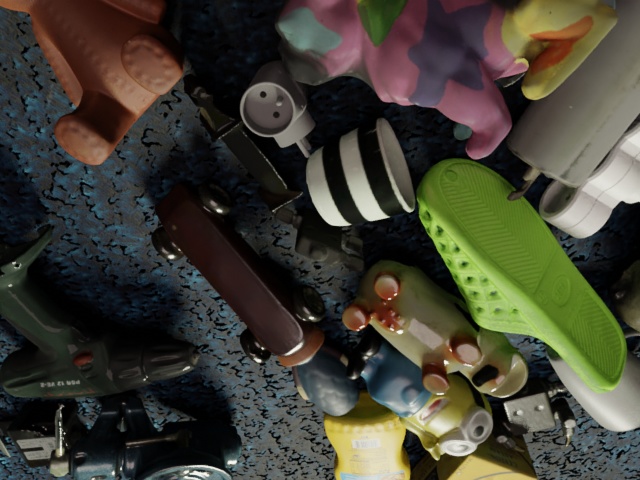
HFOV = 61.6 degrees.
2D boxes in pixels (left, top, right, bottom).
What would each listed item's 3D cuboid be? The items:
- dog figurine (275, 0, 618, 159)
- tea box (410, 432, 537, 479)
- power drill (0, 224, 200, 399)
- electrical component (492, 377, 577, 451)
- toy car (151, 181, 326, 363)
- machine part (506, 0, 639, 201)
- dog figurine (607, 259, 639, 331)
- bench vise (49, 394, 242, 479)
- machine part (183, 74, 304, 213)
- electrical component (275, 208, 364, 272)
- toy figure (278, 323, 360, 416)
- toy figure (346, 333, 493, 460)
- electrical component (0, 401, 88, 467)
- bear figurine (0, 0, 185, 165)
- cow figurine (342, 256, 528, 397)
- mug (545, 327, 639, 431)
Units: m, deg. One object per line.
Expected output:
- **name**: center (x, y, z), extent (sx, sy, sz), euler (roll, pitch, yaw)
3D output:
- **dog figurine**: center (0.074, -0.171, 0.398), extent (0.219, 0.108, 0.191), euler (35, 116, -13)
- **tea box**: center (0.181, 0.310, 0.685), extent (0.098, 0.068, 0.169), euler (21, 118, -8)
- **power drill**: center (-0.271, 0.087, 0.585), extent (0.232, 0.086, 0.207), euler (-16, 125, 15)
- **electrical component**: center (0.252, 0.208, 0.635), extent (0.102, 0.045, 0.078), euler (-13, 119, 10)
- **toy car**: center (-0.082, 0.030, 0.534), extent (0.089, 0.053, 0.202), euler (-42, 88, 21)
- **machine part**: center (0.228, -0.130, 0.427), extent (0.079, 0.079, 0.243), euler (23, 118, -9)
- **dog figurine**: center (0.306, 0.012, 0.466), extent (0.172, 0.121, 0.190), euler (27, 135, -10)
- **bench vise**: center (-0.193, 0.289, 0.605), extent (0.223, 0.241, 0.128), euler (12, 127, -25)
- **machine part**: center (-0.070, -0.085, 0.477), extent (0.039, 0.084, 0.138), euler (-41, 121, -5)
- **electrical component**: center (-0.001, -0.002, 0.520), extent (0.094, 0.063, 0.021), euler (23, 119, -9)
- **toy figure**: center (-0.014, 0.131, 0.600), extent (0.058, 0.064, 0.154), euler (-8, 122, 54)
- **toy figure**: center (0.116, 0.165, 0.601), extent (0.180, 0.089, 0.082), euler (35, 129, -6)
- **electrical component**: center (-0.366, 0.251, 0.695), extent (0.119, 0.048, 0.074), euler (-4, 118, 4)
- **bear figurine**: center (-0.198, -0.174, 0.400), extent (0.120, 0.132, 0.195), euler (-36, 118, 18)
- **cow figurine**: center (0.125, 0.090, 0.546), extent (0.195, 0.127, 0.085), euler (36, 115, 0)
- **mug**: center (0.305, 0.133, 0.571), extent (0.107, 0.081, 0.109), euler (39, 120, -8)
